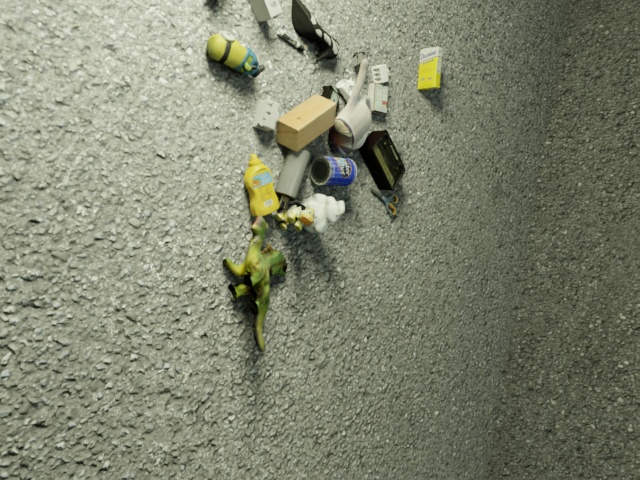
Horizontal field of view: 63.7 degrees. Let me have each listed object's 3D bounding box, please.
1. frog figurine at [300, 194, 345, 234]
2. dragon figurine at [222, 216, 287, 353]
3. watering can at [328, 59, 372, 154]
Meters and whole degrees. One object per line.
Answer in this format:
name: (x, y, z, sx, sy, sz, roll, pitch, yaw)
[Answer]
frog figurine: (0.005, -0.088, 1.755, 0.123, 0.160, 0.137, 2, 94, -46)
dragon figurine: (-0.172, 0.123, 1.637, 0.246, 0.122, 0.404, -35, 120, -48)
watering can: (0.117, -0.451, 1.843, 0.228, 0.105, 0.339, -51, 151, -31)
